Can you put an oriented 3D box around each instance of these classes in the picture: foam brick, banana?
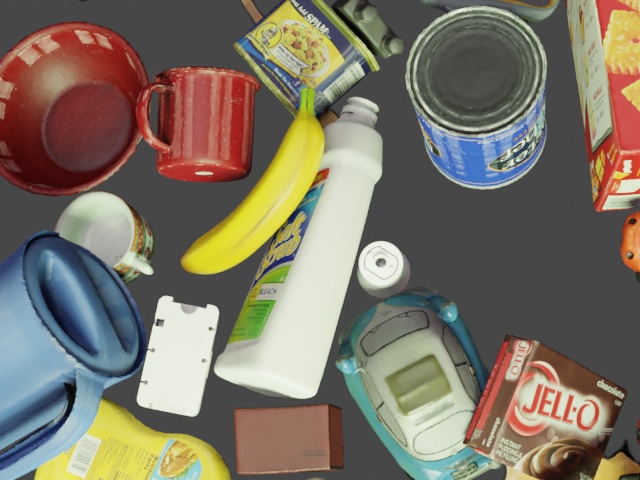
[{"bbox_3d":[-0.024,0.160,0.854,0.078,0.051,0.053,-4,77,11],"label":"foam brick"},{"bbox_3d":[-0.051,-0.029,0.869,0.198,0.037,0.069,-50,28,22],"label":"banana"}]

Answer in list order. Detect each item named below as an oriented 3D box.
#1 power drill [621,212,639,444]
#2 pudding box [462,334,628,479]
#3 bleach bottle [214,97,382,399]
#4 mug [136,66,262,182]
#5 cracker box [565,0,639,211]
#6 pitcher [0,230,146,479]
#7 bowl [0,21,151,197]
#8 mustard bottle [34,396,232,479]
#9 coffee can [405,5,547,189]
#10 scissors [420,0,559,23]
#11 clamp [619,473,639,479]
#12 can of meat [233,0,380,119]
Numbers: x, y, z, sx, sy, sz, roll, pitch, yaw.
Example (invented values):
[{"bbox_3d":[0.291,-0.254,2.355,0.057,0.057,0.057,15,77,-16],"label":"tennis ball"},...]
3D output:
[{"bbox_3d":[0.312,0.073,0.787,0.185,0.057,0.187,5,84,19],"label":"power drill"},{"bbox_3d":[0.168,0.131,0.792,0.039,0.113,0.090,15,79,55],"label":"pudding box"},{"bbox_3d":[-0.006,0.001,0.873,0.068,0.103,0.250,25,72,-22],"label":"bleach bottle"},{"bbox_3d":[-0.105,-0.097,0.902,0.093,0.117,0.081,-6,79,41],"label":"mug"},{"bbox_3d":[0.236,-0.145,0.812,0.072,0.164,0.214,-6,76,8],"label":"cracker box"},{"bbox_3d":[-0.267,0.116,0.852,0.243,0.149,0.145,-34,95,19],"label":"pitcher"},{"bbox_3d":[-0.219,-0.111,0.956,0.162,0.055,0.162,-3,77,11],"label":"bowl"},{"bbox_3d":[-0.130,0.200,0.863,0.192,0.058,0.096,20,78,16],"label":"mustard bottle"},{"bbox_3d":[0.126,-0.107,0.838,0.103,0.140,0.103,-3,77,11],"label":"coffee can"},{"bbox_3d":[0.103,-0.190,0.906,0.201,0.016,0.096,-1,79,-1],"label":"scissors"},{"bbox_3d":[0.216,0.183,0.749,0.165,0.209,0.036,-17,75,47],"label":"clamp"},{"bbox_3d":[-0.013,-0.160,0.924,0.084,0.057,0.102,-41,72,2],"label":"can of meat"}]
